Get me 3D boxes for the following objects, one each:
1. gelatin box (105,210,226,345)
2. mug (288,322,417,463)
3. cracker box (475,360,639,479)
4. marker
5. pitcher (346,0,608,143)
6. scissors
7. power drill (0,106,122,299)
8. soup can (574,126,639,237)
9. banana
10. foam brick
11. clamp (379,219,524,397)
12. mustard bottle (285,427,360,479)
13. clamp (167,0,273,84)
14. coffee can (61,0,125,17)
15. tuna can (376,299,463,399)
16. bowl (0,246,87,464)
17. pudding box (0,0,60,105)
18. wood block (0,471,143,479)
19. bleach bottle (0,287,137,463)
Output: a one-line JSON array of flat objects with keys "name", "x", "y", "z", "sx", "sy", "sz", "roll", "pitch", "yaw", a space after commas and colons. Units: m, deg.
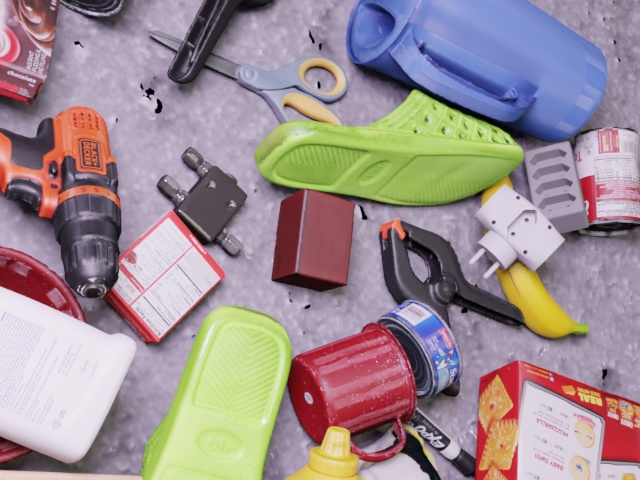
[{"name": "gelatin box", "x": -0.134, "y": 0.031, "z": 0.887, "sx": 0.073, "sy": 0.030, "sz": 0.089, "roll": 50, "pitch": 62, "yaw": -12}, {"name": "mug", "x": 0.030, "y": 0.136, "z": 0.913, "sx": 0.081, "sy": 0.093, "sz": 0.117, "roll": -16, "pitch": 66, "yaw": -25}, {"name": "cracker box", "x": 0.225, "y": 0.238, "z": 0.986, "sx": 0.164, "sy": 0.072, "sz": 0.213, "roll": 21, "pitch": 59, "yaw": -22}, {"name": "marker", "x": 0.102, "y": 0.177, "z": 0.986, "sx": 0.121, "sy": 0.020, "sz": 0.020, "roll": 43, "pitch": 64, "yaw": -14}, {"name": "pitcher", "x": 0.157, "y": -0.177, "z": 1.021, "sx": 0.242, "sy": 0.145, "sz": 0.149, "roll": 22, "pitch": 83, "yaw": -25}, {"name": "scissors", "x": -0.052, "y": -0.160, "z": 0.975, "sx": 0.201, "sy": 0.016, "sz": 0.096, "roll": 36, "pitch": 64, "yaw": -17}, {"name": "power drill", "x": -0.241, "y": -0.038, "z": 0.794, "sx": 0.187, "sy": 0.057, "sz": 0.184, "roll": 9, "pitch": 43, "yaw": -26}, {"name": "soup can", "x": 0.300, "y": -0.060, "z": 1.108, "sx": 0.068, "sy": 0.069, "sz": 0.102, "roll": 6, "pitch": 77, "yaw": -26}, {"name": "banana", "x": 0.200, "y": 0.022, "z": 1.061, "sx": 0.069, "sy": 0.037, "sz": 0.198, "roll": -32, "pitch": 97, "yaw": -47}, {"name": "foam brick", "x": -0.006, "y": 0.001, "z": 0.946, "sx": 0.051, "sy": 0.053, "sz": 0.078, "roll": 13, "pitch": 76, "yaw": -25}, {"name": "clamp", "x": 0.109, "y": 0.059, "z": 1.003, "sx": 0.171, "sy": 0.039, "sz": 0.120, "roll": 44, "pitch": 58, "yaw": -10}, {"name": "mustard bottle", "x": -0.001, "y": 0.246, "z": 0.864, "sx": 0.096, "sy": 0.058, "sz": 0.191, "roll": 9, "pitch": 94, "yaw": -9}, {"name": "clamp", "x": -0.076, "y": -0.234, "z": 0.938, "sx": 0.209, "sy": 0.036, "sz": 0.164, "roll": -31, "pitch": 130, "yaw": -52}, {"name": "coffee can", "x": -0.176, "y": -0.272, "z": 0.883, "sx": 0.102, "sy": 0.103, "sz": 0.140, "roll": 33, "pitch": 67, "yaw": -18}, {"name": "tuna can", "x": 0.086, "y": 0.099, "z": 0.956, "sx": 0.033, "sy": 0.086, "sz": 0.086, "roll": -27, "pitch": 93, "yaw": -28}, {"name": "bowl", "x": -0.256, "y": 0.086, "z": 0.797, "sx": 0.161, "sy": 0.055, "sz": 0.162, "roll": 6, "pitch": 78, "yaw": -26}, {"name": "pudding box", "x": -0.256, "y": -0.167, "z": 0.834, "sx": 0.090, "sy": 0.039, "sz": 0.113, "roll": 18, "pitch": 44, "yaw": -24}, {"name": "wood block", "x": -0.241, "y": 0.210, "z": 0.761, "sx": 0.205, "sy": 0.090, "sz": 0.091, "roll": 9, "pitch": 75, "yaw": -26}, {"name": "bleach bottle", "x": -0.260, "y": 0.059, "z": 0.733, "sx": 0.250, "sy": 0.068, "sz": 0.102, "roll": 30, "pitch": 67, "yaw": -17}]
